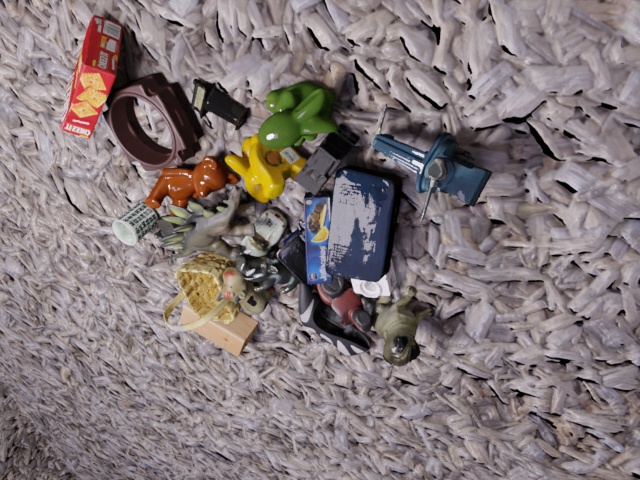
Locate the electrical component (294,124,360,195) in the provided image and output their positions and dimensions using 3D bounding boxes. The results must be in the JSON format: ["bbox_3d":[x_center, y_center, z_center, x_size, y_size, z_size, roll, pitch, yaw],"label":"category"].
[{"bbox_3d":[0.009,-0.156,1.086,0.058,0.115,0.134,40,132,-1],"label":"electrical component"}]

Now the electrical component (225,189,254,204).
[{"bbox_3d":[-0.190,-0.092,1.300,0.063,0.021,0.093,-6,143,20],"label":"electrical component"}]

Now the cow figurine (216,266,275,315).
[{"bbox_3d":[-0.196,0.131,1.385,0.086,0.127,0.194,4,147,22],"label":"cow figurine"}]

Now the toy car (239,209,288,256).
[{"bbox_3d":[-0.146,-0.003,1.334,0.073,0.056,0.201,38,134,-3],"label":"toy car"}]

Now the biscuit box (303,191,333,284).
[{"bbox_3d":[-0.002,-0.004,1.197,0.059,0.063,0.202,-2,106,3],"label":"biscuit box"}]

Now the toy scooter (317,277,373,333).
[{"bbox_3d":[0.058,0.158,1.326,0.184,0.075,0.135,50,166,13],"label":"toy scooter"}]

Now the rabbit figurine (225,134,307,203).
[{"bbox_3d":[-0.129,-0.145,1.179,0.162,0.122,0.173,38,153,2],"label":"rabbit figurine"}]

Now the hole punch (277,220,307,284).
[{"bbox_3d":[-0.027,0.024,1.282,0.116,0.092,0.142,-40,98,14],"label":"hole punch"}]

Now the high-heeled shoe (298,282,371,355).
[{"bbox_3d":[0.037,0.204,1.379,0.145,0.086,0.248,1,131,28],"label":"high-heeled shoe"}]

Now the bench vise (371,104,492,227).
[{"bbox_3d":[0.184,-0.137,0.954,0.241,0.223,0.128,31,119,23],"label":"bench vise"}]

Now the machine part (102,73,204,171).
[{"bbox_3d":[-0.388,-0.267,1.243,0.202,0.087,0.200,-4,123,33],"label":"machine part"}]

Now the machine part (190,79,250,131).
[{"bbox_3d":[-0.220,-0.288,1.166,0.139,0.039,0.084,28,125,10],"label":"machine part"}]

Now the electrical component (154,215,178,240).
[{"bbox_3d":[-0.412,-0.027,1.473,0.102,0.045,0.078,0,126,29],"label":"electrical component"}]

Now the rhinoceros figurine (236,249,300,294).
[{"bbox_3d":[-0.123,0.077,1.312,0.190,0.073,0.112,14,148,-36],"label":"rhinoceros figurine"}]

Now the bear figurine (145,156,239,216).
[{"bbox_3d":[-0.302,-0.123,1.285,0.196,0.132,0.120,-1,154,34],"label":"bear figurine"}]

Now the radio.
[{"bbox_3d":[0.090,-0.032,1.114,0.131,0.073,0.229,11,107,19],"label":"radio"}]

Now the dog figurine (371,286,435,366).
[{"bbox_3d":[0.161,0.217,1.242,0.121,0.190,0.172,42,135,-5],"label":"dog figurine"}]

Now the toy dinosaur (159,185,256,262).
[{"bbox_3d":[-0.282,-0.020,1.297,0.198,0.105,0.471,10,153,-22],"label":"toy dinosaur"}]

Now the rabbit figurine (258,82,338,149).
[{"bbox_3d":[-0.041,-0.222,1.023,0.159,0.170,0.121,-5,122,33],"label":"rabbit figurine"}]
